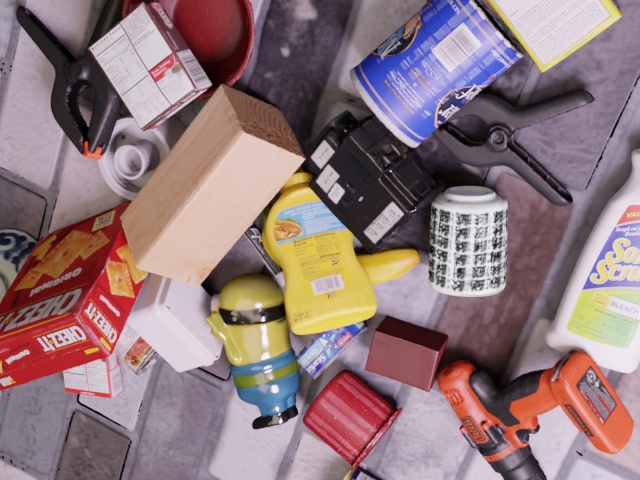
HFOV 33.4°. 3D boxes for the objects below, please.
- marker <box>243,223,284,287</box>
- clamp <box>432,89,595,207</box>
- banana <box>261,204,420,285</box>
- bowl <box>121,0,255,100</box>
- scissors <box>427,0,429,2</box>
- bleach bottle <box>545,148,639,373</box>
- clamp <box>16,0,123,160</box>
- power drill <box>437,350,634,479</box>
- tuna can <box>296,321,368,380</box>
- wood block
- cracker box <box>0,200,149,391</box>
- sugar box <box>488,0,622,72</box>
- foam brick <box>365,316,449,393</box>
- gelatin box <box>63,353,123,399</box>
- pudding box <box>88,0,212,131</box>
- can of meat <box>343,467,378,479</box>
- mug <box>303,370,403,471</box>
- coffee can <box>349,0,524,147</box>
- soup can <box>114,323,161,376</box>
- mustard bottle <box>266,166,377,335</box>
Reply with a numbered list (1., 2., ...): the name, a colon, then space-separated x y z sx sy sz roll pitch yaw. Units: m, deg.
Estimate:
1. marker: -0.073 0.001 1.240 0.020 0.020 0.121 -37 90 26
2. clamp: 0.194 -0.116 1.089 0.171 0.039 0.120 22 109 15
3. banana: 0.012 0.018 1.201 0.198 0.037 0.070 17 108 16
4. bowl: -0.135 -0.238 1.173 0.162 0.055 0.162 6 108 20
5. scissors: 0.103 -0.277 1.087 0.096 0.016 0.202 25 113 10
6. bleach bottle: 0.310 0.002 1.066 0.103 0.068 0.251 19 110 15
7. clamp: -0.281 -0.196 1.230 0.165 0.036 0.210 -4 86 26
8. power drill: 0.232 0.197 1.125 0.188 0.057 0.184 -25 105 49
9. tuna can: 0.013 0.116 1.205 0.034 0.086 0.086 46 116 5
10. wood block: -0.122 -0.058 1.181 0.206 0.090 0.090 -49 45 25
11. cracker box: -0.288 0.059 1.233 0.164 0.213 0.072 -20 121 25
12. sugar box: 0.202 -0.260 1.032 0.093 0.048 0.176 -36 93 23
13. foam brick: 0.098 0.126 1.193 0.078 0.051 0.053 19 111 15
14. gelatin box: -0.294 0.155 1.370 0.073 0.030 0.089 4 107 22
15. pudding box: -0.185 -0.188 1.156 0.090 0.039 0.113 -31 91 28
16. can of meat: 0.051 0.330 1.270 0.084 0.057 0.102 29 114 9
17. mug: 0.033 0.209 1.232 0.081 0.093 0.117 39 152 12
18. coffee can: 0.114 -0.175 1.056 0.140 0.102 0.103 -40 89 18
19. soup can: -0.237 0.108 1.311 0.102 0.068 0.069 41 116 7
20. mustard bottle: -0.008 0.002 1.161 0.096 0.058 0.191 -14 70 -5
